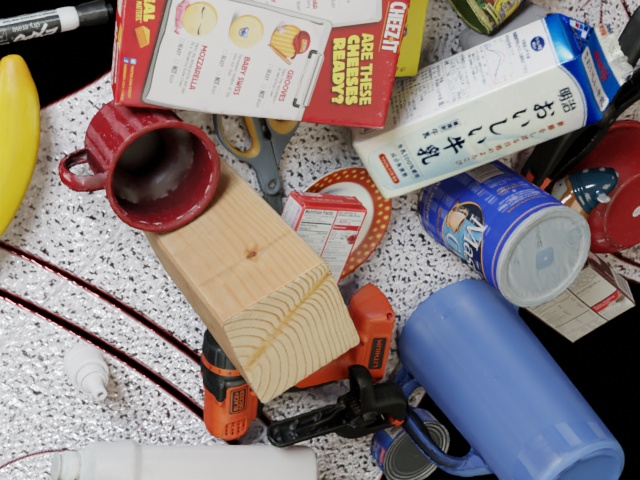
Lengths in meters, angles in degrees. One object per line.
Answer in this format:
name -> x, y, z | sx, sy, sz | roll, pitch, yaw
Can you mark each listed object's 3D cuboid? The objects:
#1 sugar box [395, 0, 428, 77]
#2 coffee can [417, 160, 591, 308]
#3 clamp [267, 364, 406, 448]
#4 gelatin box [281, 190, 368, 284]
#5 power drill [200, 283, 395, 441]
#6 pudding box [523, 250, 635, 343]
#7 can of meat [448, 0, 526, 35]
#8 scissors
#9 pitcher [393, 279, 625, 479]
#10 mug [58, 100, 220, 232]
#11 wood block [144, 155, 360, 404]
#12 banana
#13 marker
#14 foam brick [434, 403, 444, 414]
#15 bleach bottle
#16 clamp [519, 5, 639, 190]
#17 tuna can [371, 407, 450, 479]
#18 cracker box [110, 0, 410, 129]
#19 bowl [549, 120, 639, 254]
sugar box -> 0.046, -0.224, 0.883 | 0.093, 0.048, 0.176 | -8, 122, -26
coffee can -> 0.173, -0.014, 1.020 | 0.102, 0.140, 0.103 | -15, 123, -23
clamp -> 0.039, 0.159, 1.033 | 0.120, 0.039, 0.171 | -37, 156, 31
gelatin box -> -0.006, 0.001, 0.955 | 0.073, 0.030, 0.089 | 3, 118, -38
power drill -> -0.024, 0.099, 1.013 | 0.187, 0.057, 0.184 | -12, 135, -22
pudding box -> 0.282, 0.060, 1.177 | 0.090, 0.039, 0.113 | -35, 132, 24
can of meat -> 0.146, -0.241, 0.927 | 0.084, 0.057, 0.102 | -43, 130, 1
scissors -> -0.033, -0.068, 0.947 | 0.096, 0.016, 0.201 | -40, 136, -11
pitcher -> 0.181, 0.167, 1.066 | 0.144, 0.243, 0.149 | -6, 128, -26
mug -> -0.147, -0.062, 0.839 | 0.117, 0.082, 0.093 | -16, 124, -22
wood block -> -0.066, 0.023, 0.857 | 0.090, 0.206, 0.090 | -31, 128, -11
banana -> -0.256, -0.044, 0.814 | 0.069, 0.037, 0.198 | 27, 101, -40
marker -> -0.211, -0.158, 0.786 | 0.121, 0.020, 0.020 | -17, 124, -22
foam brick -> 0.177, 0.180, 1.194 | 0.078, 0.053, 0.051 | -47, 130, 0
bleach bottle -> -0.132, 0.225, 1.021 | 0.250, 0.068, 0.103 | 10, 156, -28
clamp -> 0.285, -0.133, 1.070 | 0.210, 0.036, 0.164 | -52, 153, 18
tuna can -> 0.100, 0.229, 1.189 | 0.086, 0.034, 0.086 | -15, 123, -23
cracker box -> -0.045, -0.179, 0.810 | 0.213, 0.072, 0.164 | 3, 117, -16
bowl -> 0.325, -0.044, 1.149 | 0.161, 0.055, 0.162 | -14, 124, -23
